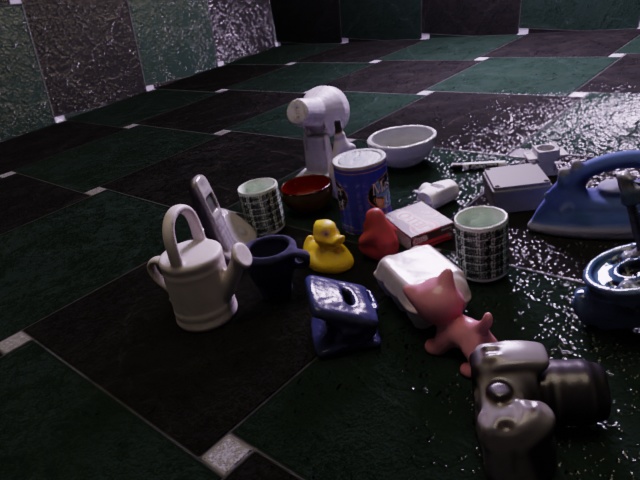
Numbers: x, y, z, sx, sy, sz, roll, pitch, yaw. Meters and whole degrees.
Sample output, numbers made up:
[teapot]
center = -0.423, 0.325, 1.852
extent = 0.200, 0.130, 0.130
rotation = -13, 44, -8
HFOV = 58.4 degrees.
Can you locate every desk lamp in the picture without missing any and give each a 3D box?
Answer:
[desk lamp]
center = -0.009, -0.241, 1.341
extent = 0.117, 0.214, 0.203
rotation = 3, 30, 24

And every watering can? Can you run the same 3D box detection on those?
[watering can]
center = -0.189, 0.035, 0.886
extent = 0.173, 0.194, 0.101
rotation = -11, 27, -1

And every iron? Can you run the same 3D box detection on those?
[iron]
center = 0.482, -0.085, 0.954
extent = 0.258, 0.142, 0.118
rotation = -4, 28, 12

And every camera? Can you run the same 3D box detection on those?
[camera]
center = 0.229, 0.164, 0.599
extent = 0.136, 0.101, 0.143
rotation = -4, 27, 10

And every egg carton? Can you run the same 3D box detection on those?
[egg carton]
center = 0.151, 0.066, 0.851
extent = 0.107, 0.069, 0.150
rotation = -17, 28, -15

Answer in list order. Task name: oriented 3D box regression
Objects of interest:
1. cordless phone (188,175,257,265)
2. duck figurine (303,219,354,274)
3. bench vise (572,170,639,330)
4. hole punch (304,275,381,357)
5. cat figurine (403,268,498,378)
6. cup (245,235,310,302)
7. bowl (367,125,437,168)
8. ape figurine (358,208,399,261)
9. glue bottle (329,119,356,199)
[cordless phone]
center = -0.184, -0.045, 1.050
extent = 0.094, 0.185, 0.147
rotation = -6, 27, 8
[duck figurine]
center = 0.009, 0.004, 1.001
extent = 0.078, 0.086, 0.104
rotation = -29, 33, -33
[bench vise]
center = 0.421, 0.017, 0.689
extent = 0.207, 0.220, 0.121
rotation = -4, 28, 12
[hole punch]
center = 0.032, 0.096, 0.808
extent = 0.101, 0.091, 0.108
rotation = -11, 27, -3
[cat figurine]
center = 0.170, 0.096, 0.734
extent = 0.067, 0.118, 0.127
rotation = -27, 32, -30
[cup]
center = -0.063, 0.051, 0.923
extent = 0.117, 0.095, 0.092
rotation = 3, 30, 24
[bowl]
center = 0.200, -0.218, 1.381
extent = 0.167, 0.075, 0.167
rotation = -8, 27, 4
[ape figurine]
center = 0.101, -0.015, 0.999
extent = 0.078, 0.092, 0.076
rotation = -18, 28, -15
[glue bottle]
center = 0.051, -0.178, 1.244
extent = 0.078, 0.173, 0.037
rotation = -18, 28, -15
